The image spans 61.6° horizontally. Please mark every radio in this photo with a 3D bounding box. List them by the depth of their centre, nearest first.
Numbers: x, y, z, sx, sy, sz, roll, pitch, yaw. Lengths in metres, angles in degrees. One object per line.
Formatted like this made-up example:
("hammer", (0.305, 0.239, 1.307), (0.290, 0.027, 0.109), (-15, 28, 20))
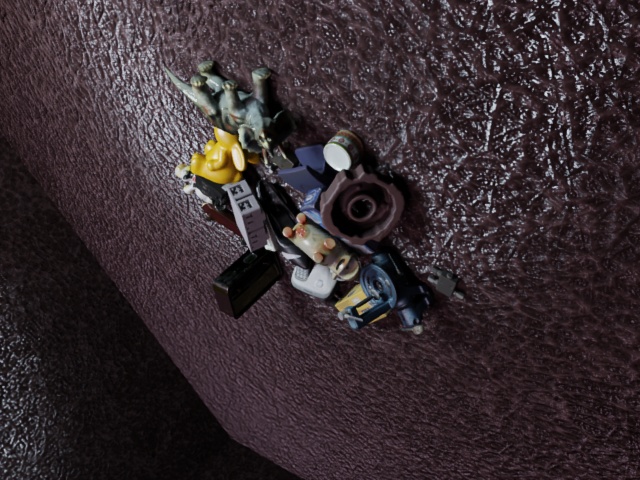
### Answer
("radio", (-0.217, 0.117, 1.634), (0.073, 0.229, 0.130), (19, 137, 31))

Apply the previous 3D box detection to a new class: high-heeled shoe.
("high-heeled shoe", (-0.093, -0.045, 1.397), (0.249, 0.086, 0.145), (55, 170, 28))

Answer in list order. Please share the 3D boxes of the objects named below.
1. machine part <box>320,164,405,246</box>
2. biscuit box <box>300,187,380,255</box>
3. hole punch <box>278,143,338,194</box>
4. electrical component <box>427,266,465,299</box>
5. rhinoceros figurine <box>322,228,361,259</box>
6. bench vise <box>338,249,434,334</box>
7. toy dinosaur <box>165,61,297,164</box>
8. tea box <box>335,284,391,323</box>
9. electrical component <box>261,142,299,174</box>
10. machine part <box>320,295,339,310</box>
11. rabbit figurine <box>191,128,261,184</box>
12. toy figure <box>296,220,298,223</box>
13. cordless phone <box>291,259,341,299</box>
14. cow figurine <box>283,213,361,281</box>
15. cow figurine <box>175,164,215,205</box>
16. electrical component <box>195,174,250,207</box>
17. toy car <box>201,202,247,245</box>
("machine part", (0.088, -0.074, 1.139), (0.179, 0.056, 0.179), (-2, 123, -4))
("biscuit box", (0.052, -0.043, 1.242), (0.202, 0.063, 0.059), (36, 155, -25))
("hole punch", (-0.020, -0.149, 1.240), (0.142, 0.092, 0.115), (-5, 127, 46))
("electrical component", (0.292, 0.098, 1.229), (0.094, 0.021, 0.063), (32, 146, 20))
("rhinoceros figurine", (0.035, -0.020, 1.335), (0.112, 0.073, 0.190), (1, 128, 50))
("bench vise", (0.147, 0.148, 1.265), (0.129, 0.240, 0.223), (-9, 104, 56))
("toy dinosaur", (-0.203, -0.301, 1.247), (0.405, 0.131, 0.191), (26, 140, 40))
("tea box", (0.125, 0.170, 1.457), (0.098, 0.068, 0.169), (47, 149, -4))
("electrical component", (-0.097, -0.194, 1.310), (0.078, 0.045, 0.102), (48, 148, -2))
("machine part", (0.041, 0.174, 1.562), (0.139, 0.084, 0.039), (38, 112, -10))
("rabbit figurine", (-0.241, -0.229, 1.376), (0.162, 0.122, 0.173), (32, 127, 15))
("toy figure", (-0.004, -0.003, 1.408), (0.058, 0.064, 0.154), (-17, 113, 48))
("cordless phone", (-0.008, 0.059, 1.484), (0.147, 0.089, 0.184), (19, 121, 36))
("cow figurine", (0.014, 0.028, 1.269), (0.195, 0.085, 0.127), (39, -179, 17))
("cow figurine", (-0.363, -0.172, 1.614), (0.167, 0.068, 0.098), (45, 143, -7))
("electrical component", (-0.276, -0.169, 1.477), (0.134, 0.115, 0.058), (40, 145, 15))
("toy car", (-0.261, -0.055, 1.613), (0.202, 0.053, 0.089), (36, 146, -21))
